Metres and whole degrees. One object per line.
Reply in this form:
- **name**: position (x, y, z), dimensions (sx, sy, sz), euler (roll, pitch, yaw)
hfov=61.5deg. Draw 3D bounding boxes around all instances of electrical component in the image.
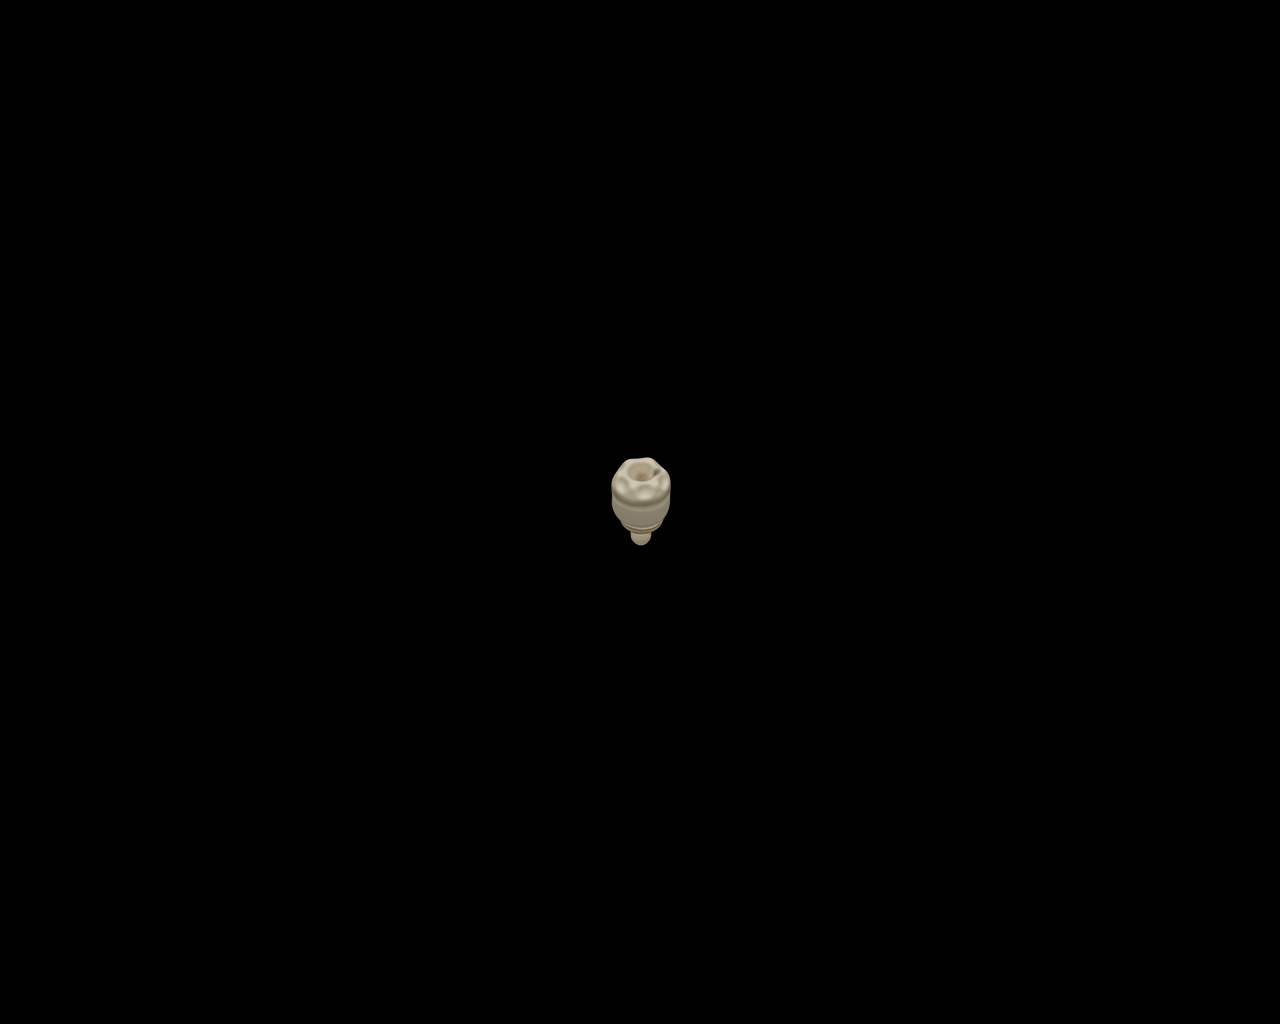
- **electrical component**: position (0.001, -0.003, 0.650), dimensions (0.035, 0.061, 0.035), euler (0, 45, 0)
